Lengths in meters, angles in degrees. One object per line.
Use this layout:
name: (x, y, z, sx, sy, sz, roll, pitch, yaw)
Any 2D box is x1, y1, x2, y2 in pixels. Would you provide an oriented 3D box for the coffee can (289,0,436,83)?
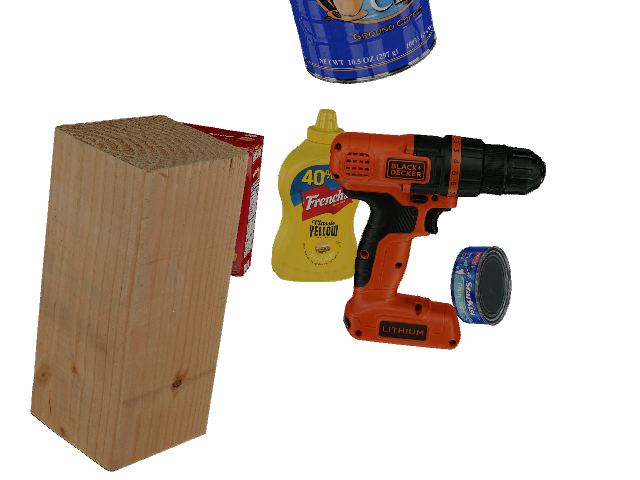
coffee can: (0.022, -0.200, 0.772, 0.103, 0.140, 0.103, -11, 35, 7)

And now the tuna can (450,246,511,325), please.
tuna can: (0.174, 0.049, 1.159, 0.034, 0.086, 0.086, 1, 1, 34)

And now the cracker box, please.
cracker box: (-0.181, -0.062, 1.617, 0.164, 0.214, 0.072, 10, 20, 6)

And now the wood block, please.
wood block: (-0.121, 0.032, 0.700, 0.090, 0.206, 0.090, 26, 25, 35)

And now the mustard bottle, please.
mustard bottle: (0.000, -0.051, 1.190, 0.096, 0.192, 0.058, 0, 18, -16)

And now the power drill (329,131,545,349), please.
power drill: (0.095, -0.001, 0.934, 0.184, 0.188, 0.057, 6, 17, 5)
